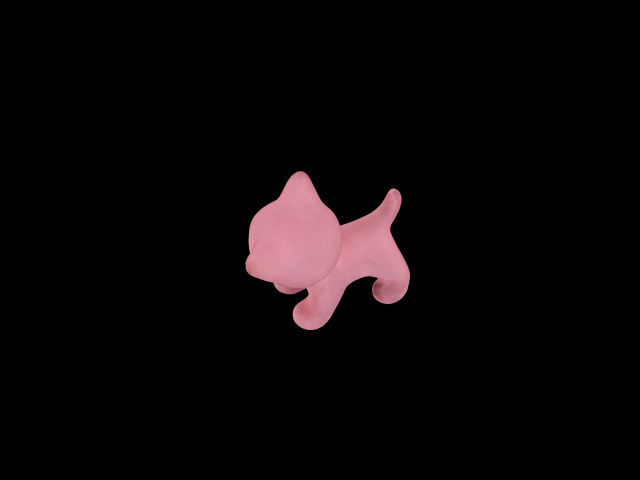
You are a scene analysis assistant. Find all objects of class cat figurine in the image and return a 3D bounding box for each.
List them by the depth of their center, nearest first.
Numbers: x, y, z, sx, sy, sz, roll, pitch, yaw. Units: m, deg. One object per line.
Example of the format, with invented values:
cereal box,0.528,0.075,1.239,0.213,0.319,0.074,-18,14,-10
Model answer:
cat figurine,0.004,0.001,0.400,0.128,0.118,0.067,-20,50,-17
